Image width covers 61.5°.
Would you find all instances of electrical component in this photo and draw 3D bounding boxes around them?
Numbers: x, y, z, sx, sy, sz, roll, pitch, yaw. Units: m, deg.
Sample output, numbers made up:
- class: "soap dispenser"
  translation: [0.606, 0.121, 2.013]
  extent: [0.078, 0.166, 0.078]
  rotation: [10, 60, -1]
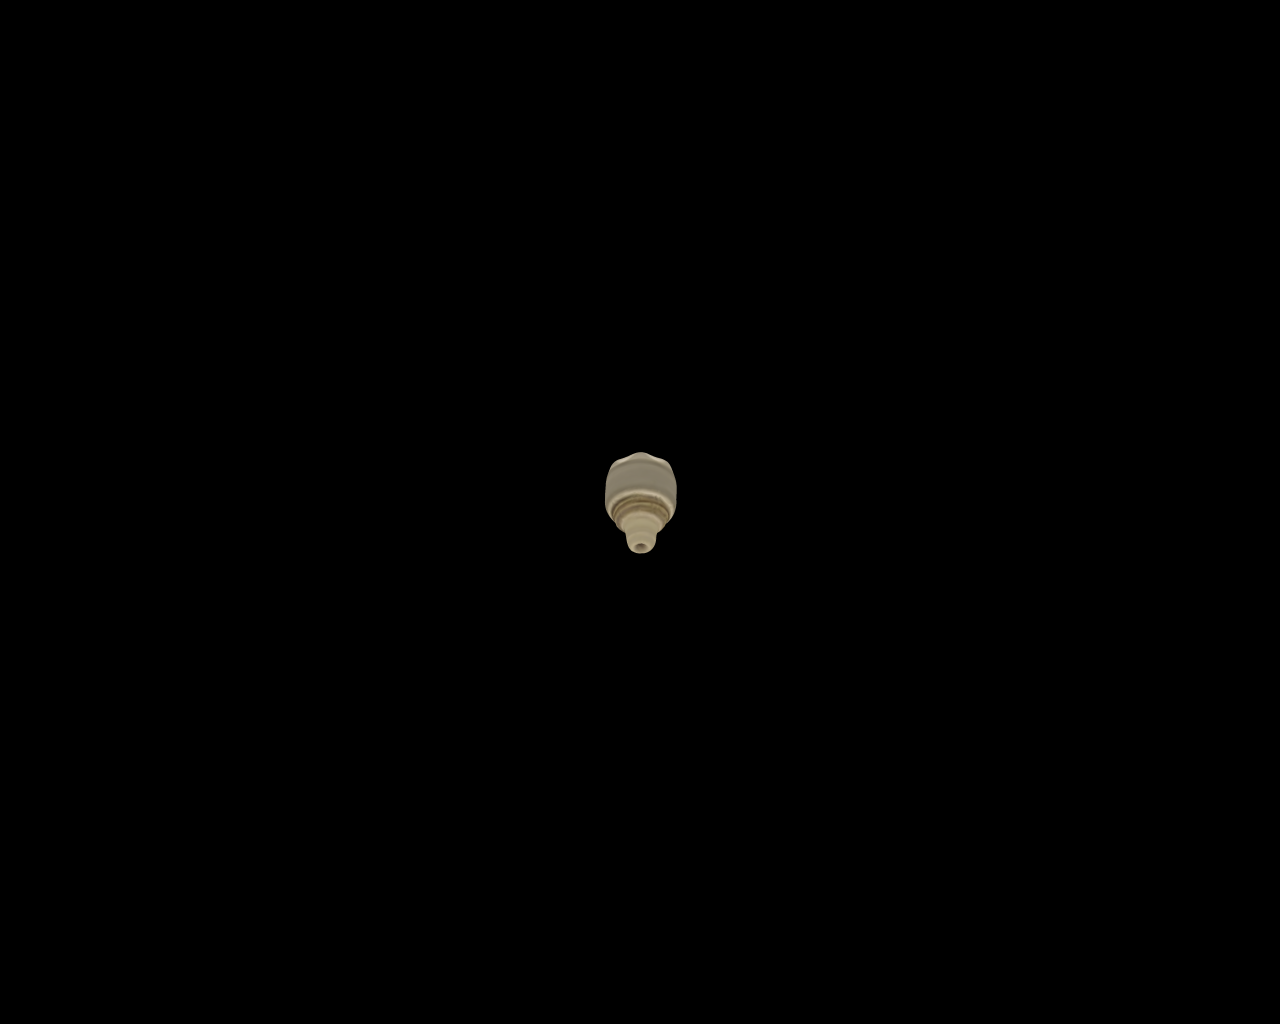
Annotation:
- class: "electrical component"
  translation: [0.001, -0.003, 0.650]
  extent: [0.043, 0.062, 0.043]
  rotation: [0, -37, 0]
